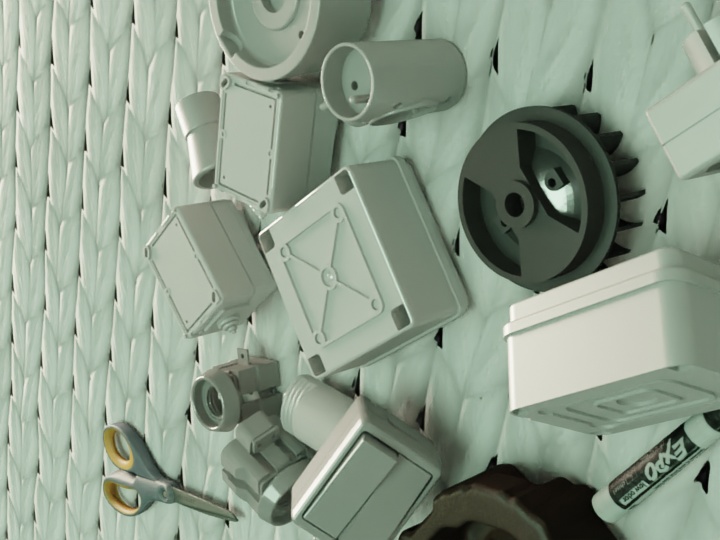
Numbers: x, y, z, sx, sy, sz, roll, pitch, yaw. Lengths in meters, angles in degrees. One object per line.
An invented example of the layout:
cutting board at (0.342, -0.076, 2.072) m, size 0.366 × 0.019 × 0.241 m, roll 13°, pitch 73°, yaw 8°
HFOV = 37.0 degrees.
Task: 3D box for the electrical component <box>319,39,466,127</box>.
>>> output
electrical component at (0.009, -0.107, 0.634) m, size 0.079 × 0.077 × 0.044 m, roll -15°, pitch 89°, yaw 48°

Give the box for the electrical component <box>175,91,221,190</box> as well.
electrical component at (-0.111, -0.098, 0.790) m, size 0.044 × 0.044 × 0.065 m, roll -36°, pitch 68°, yaw 45°

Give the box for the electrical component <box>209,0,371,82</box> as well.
electrical component at (-0.039, -0.175, 0.679) m, size 0.108 × 0.060 × 0.108 m, roll 14°, pitch 109°, yaw 44°

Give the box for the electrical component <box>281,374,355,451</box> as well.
electrical component at (-0.024, 0.103, 0.745) m, size 0.081 × 0.043 × 0.043 m, roll 24°, pitch 117°, yaw 41°

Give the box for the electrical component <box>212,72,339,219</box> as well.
electrical component at (-0.054, -0.081, 0.718) m, size 0.062 × 0.061 × 0.096 m, roll 26°, pitch 118°, yaw 40°

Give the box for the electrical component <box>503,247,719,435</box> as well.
electrical component at (0.134, 0.038, 0.530) m, size 0.113 × 0.078 × 0.057 m, roll -26°, pitch 55°, yaw 47°

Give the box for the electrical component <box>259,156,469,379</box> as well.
electrical component at (0.000, 0.000, 0.685) m, size 0.109 × 0.056 × 0.108 m, roll -33°, pitch 75°, yaw 46°

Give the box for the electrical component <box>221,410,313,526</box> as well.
electrical component at (-0.063, 0.148, 0.785) m, size 0.057 × 0.058 × 0.078 m, roll 41°, pitch 146°, yaw 30°

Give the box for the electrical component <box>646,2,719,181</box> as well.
electrical component at (0.171, -0.094, 0.486) m, size 0.083 × 0.047 × 0.075 m, roll -36°, pitch 73°, yaw 45°

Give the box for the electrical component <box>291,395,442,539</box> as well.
electrical component at (0.000, 0.139, 0.675) m, size 0.062 × 0.061 × 0.096 m, roll 34°, pitch 97°, yaw -8°

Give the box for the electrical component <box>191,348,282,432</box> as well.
electrical component at (-0.092, 0.093, 0.806) m, size 0.048 × 0.055 × 0.066 m, roll 4°, pitch 103°, yaw 46°

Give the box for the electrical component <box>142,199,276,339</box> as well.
electrical component at (-0.106, 0.004, 0.794) m, size 0.062 × 0.061 × 0.096 m, roll -45°, pitch 68°, yaw 42°
